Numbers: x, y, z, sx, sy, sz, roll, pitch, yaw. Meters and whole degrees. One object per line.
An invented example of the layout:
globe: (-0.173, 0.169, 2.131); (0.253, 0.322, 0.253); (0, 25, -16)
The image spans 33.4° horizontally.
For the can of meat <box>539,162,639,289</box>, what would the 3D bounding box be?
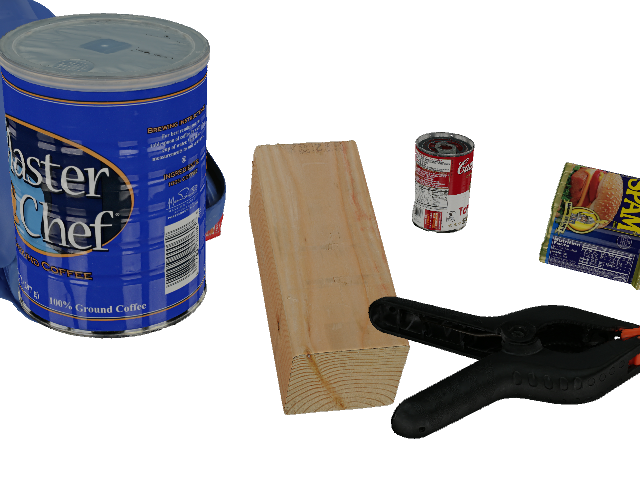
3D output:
can of meat: (0.235, -0.015, 0.891); (0.084, 0.057, 0.102); (14, 45, 15)

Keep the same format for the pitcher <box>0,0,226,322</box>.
pitcher: (-0.188, -0.069, 0.778); (0.145, 0.243, 0.149); (-43, -33, 14)

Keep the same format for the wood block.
wood block: (0.001, 0.026, 0.863); (0.090, 0.206, 0.091); (-4, -37, -11)

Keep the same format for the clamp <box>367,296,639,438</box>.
clamp: (0.112, 0.075, 0.638); (0.171, 0.039, 0.120); (0, 38, 5)

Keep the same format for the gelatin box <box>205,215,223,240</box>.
gelatin box: (-0.153, -0.025, 1.057); (0.089, 0.030, 0.073); (30, 35, 31)

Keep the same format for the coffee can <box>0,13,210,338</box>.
coffee can: (-0.109, -0.035, 0.554); (0.103, 0.140, 0.103); (3, 28, -2)

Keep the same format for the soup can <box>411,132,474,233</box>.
soup can: (0.143, -0.068, 1.254); (0.068, 0.102, 0.068); (1, 27, -1)
